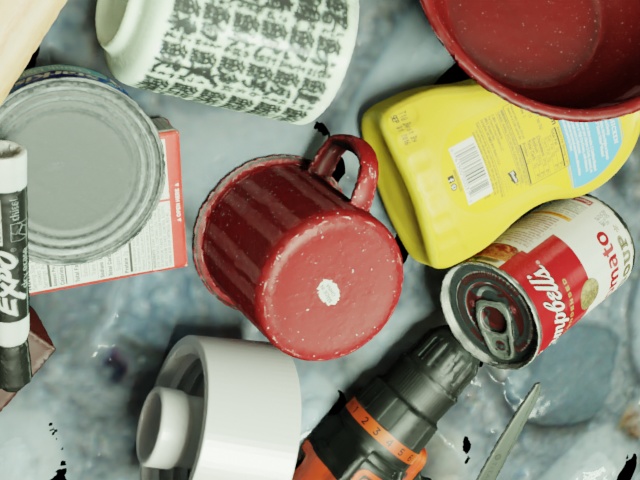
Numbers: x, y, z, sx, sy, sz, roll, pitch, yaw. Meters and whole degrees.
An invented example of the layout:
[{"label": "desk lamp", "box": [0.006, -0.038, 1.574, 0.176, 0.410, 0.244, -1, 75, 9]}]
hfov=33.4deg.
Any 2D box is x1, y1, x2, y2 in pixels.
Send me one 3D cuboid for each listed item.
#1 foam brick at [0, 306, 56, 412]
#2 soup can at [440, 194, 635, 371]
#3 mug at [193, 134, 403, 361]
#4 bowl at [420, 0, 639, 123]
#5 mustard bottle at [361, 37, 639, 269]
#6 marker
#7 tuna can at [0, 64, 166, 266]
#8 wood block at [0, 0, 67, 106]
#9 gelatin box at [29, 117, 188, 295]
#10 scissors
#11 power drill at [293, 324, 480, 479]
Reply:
[{"label": "foam brick", "box": [-0.176, 0.057, 0.508, 0.078, 0.051, 0.053, -48, 123, -2]}, {"label": "soup can", "box": [0.128, 0.022, 0.620, 0.102, 0.069, 0.068, -31, 123, -35]}, {"label": "mug", "box": [-0.004, 0.001, 0.553, 0.093, 0.082, 0.117, 25, 98, -32]}, {"label": "bowl", "box": [0.116, -0.130, 0.551, 0.162, 0.055, 0.162, 3, 77, -12]}, {"label": "mustard bottle", "box": [0.123, -0.066, 0.602, 0.191, 0.058, 0.096, -26, 105, -15]}, {"label": "marker", "box": [-0.134, 0.015, 0.456, 0.020, 0.020, 0.121, -7, 124, -24]}, {"label": "tuna can", "box": [-0.114, -0.034, 0.474, 0.086, 0.034, 0.086, -8, 114, -19]}, {"label": "wood block", "box": [-0.194, -0.053, 0.430, 0.090, 0.091, 0.206, 31, 95, -31]}, {"label": "gelatin box", "box": [-0.112, -0.017, 0.522, 0.089, 0.030, 0.073, -10, 115, -20]}, {"label": "scissors", "box": [0.095, 0.183, 0.649, 0.096, 0.016, 0.202, 36, 96, -31]}, {"label": "power drill", "box": [0.071, 0.161, 0.674, 0.184, 0.057, 0.187, -47, 120, 3]}]
